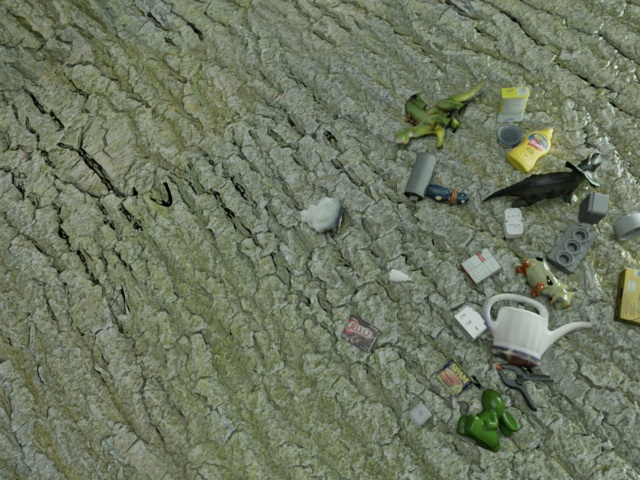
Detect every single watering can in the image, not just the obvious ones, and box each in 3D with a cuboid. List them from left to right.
[{"bbox_3d":[0.687,0.303,1.654,0.348,0.102,0.227,17,73,8],"label":"watering can"}]

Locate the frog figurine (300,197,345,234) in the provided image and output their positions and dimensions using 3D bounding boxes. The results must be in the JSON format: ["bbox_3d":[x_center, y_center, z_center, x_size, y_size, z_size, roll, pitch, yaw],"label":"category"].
[{"bbox_3d":[0.006,-0.097,1.924,0.159,0.123,0.137,13,94,4],"label":"frog figurine"}]

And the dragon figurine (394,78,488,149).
[{"bbox_3d":[0.438,-0.507,1.994,0.245,0.120,0.413,35,79,28],"label":"dragon figurine"}]
